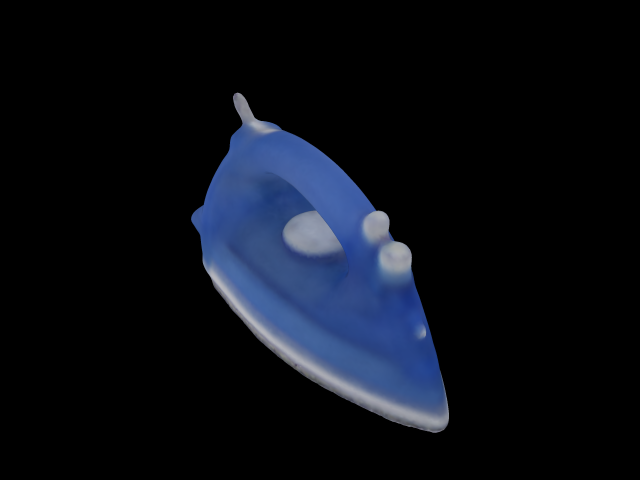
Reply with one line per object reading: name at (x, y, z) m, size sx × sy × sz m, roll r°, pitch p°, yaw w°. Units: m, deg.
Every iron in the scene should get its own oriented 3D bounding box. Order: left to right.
iron at (0.004, 0.001, 0.400) m, size 0.119 × 0.141 × 0.257 m, roll -25°, pitch 44°, yaw -28°
